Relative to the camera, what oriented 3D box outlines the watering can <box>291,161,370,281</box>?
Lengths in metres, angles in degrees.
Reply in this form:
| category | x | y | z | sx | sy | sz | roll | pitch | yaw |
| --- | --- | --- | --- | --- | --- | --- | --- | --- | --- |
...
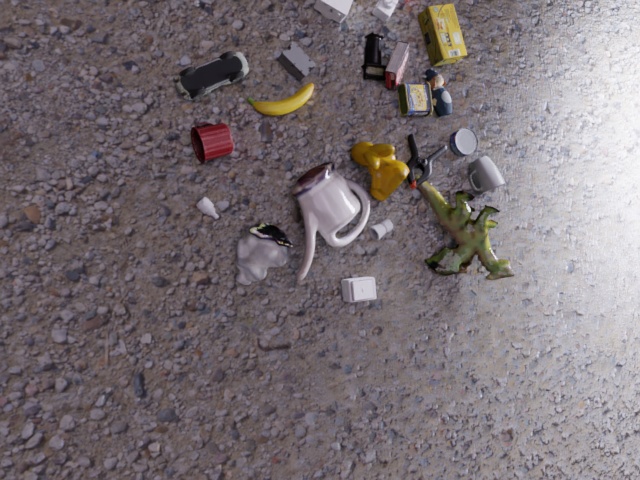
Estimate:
| category | x | y | z | sx | sy | sz | roll | pitch | yaw |
| --- | --- | --- | --- | --- | --- | --- | --- | --- | --- |
| watering can | 0.004 | -0.069 | 1.365 | 0.354 | 0.103 | 0.223 | -43 | 102 | -36 |

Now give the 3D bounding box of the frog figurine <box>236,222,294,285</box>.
| category | x | y | z | sx | sy | sz | roll | pitch | yaw |
| --- | --- | --- | --- | --- | --- | --- | --- | --- | --- |
| frog figurine | -0.153 | 0.041 | 1.329 | 0.137 | 0.125 | 0.157 | 14 | 117 | -28 |

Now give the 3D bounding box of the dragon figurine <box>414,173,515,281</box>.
| category | x | y | z | sx | sy | sz | roll | pitch | yaw |
| --- | --- | --- | --- | --- | --- | --- | --- | --- | --- |
| dragon figurine | 0.401 | -0.011 | 1.535 | 0.410 | 0.121 | 0.244 | 27 | 82 | 0 |
